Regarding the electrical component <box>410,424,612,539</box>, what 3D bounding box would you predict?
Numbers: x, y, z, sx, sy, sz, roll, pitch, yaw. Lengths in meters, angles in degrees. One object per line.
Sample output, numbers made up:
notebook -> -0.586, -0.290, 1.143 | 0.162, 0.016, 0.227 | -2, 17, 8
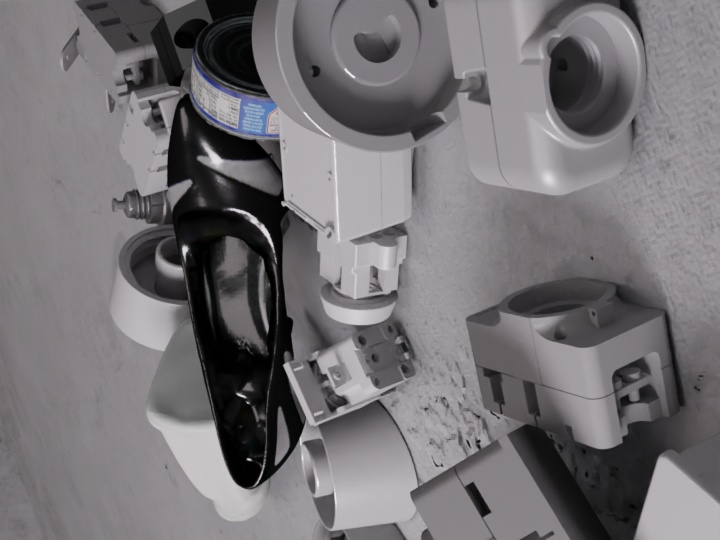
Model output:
electrical component -> 0.099, 0.168, 0.495 | 0.186, 0.060, 0.105 | 59, -168, 12

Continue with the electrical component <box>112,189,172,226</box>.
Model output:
electrical component -> -0.168, -0.056, 0.903 | 0.040, 0.078, 0.040 | 176, 90, -65

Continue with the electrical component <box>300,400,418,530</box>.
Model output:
electrical component -> -0.006, 0.136, 0.766 | 0.099, 0.064, 0.099 | 170, 90, -74

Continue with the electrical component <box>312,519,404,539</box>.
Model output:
electrical component -> 0.005, 0.226, 0.806 | 0.099, 0.064, 0.099 | 18, 110, 62

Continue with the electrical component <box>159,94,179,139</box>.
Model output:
electrical component -> -0.090, -0.087, 0.728 | 0.047, 0.066, 0.076 | -65, -41, -81

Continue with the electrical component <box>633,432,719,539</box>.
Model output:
electrical component -> 0.161, 0.122, 0.437 | 0.100, 0.048, 0.099 | 44, 143, 41

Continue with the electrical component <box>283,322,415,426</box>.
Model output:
electrical component -> -0.003, 0.065, 0.683 | 0.064, 0.081, 0.042 | -32, 79, 40

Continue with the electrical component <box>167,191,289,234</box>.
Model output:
electrical component -> -0.104, -0.047, 0.816 | 0.099, 0.048, 0.099 | 63, 153, 12

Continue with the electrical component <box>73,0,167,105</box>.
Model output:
electrical component -> -0.188, -0.182, 0.871 | 0.089, 0.056, 0.050 | 49, 147, 35

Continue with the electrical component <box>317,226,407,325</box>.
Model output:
electrical component -> 0.000, 0.000, 0.659 | 0.066, 0.048, 0.055 | 33, 128, 50

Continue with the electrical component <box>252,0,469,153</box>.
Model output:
electrical component -> 0.000, -0.112, 0.520 | 0.060, 0.108, 0.108 | 21, 126, 64

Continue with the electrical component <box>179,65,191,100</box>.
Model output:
electrical component -> -0.081, -0.110, 0.681 | 0.035, 0.061, 0.035 | 10, -90, -89

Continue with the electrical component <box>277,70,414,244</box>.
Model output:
electrical component -> -0.006, -0.062, 0.608 | 0.062, 0.061, 0.096 | 38, 139, 47

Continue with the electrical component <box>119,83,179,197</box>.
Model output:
electrical component -> -0.151, -0.105, 0.854 | 0.050, 0.056, 0.089 | 62, 152, 15

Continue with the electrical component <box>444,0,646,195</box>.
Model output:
electrical component -> 0.078, -0.082, 0.448 | 0.059, 0.054, 0.095 | 19, 124, 57

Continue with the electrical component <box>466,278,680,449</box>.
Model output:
electrical component -> 0.096, 0.039, 0.500 | 0.089, 0.050, 0.055 | 11, 118, 59

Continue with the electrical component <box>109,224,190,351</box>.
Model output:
electrical component -> -0.147, 0.007, 0.872 | 0.108, 0.108, 0.060 | 50, 141, 35
